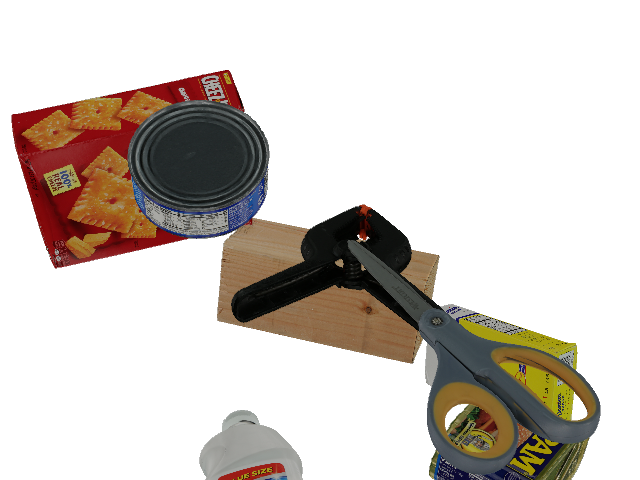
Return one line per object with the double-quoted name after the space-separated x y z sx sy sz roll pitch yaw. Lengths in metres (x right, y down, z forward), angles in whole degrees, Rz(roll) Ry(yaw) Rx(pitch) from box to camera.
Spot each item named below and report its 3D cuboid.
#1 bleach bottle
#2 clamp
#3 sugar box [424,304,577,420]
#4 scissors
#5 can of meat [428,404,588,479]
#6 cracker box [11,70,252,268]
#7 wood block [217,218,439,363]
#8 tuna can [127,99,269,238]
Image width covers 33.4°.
-0.054 0.209 0.742 0.102 0.068 0.251 -7 31 -6 "bleach bottle"
0.035 0.024 0.883 0.165 0.036 0.209 9 25 13 "clamp"
0.192 0.136 1.161 0.048 0.093 0.177 -10 18 -43 "sugar box"
0.058 0.062 0.591 0.096 0.016 0.202 -35 46 -31 "scissors"
0.144 0.163 0.813 0.084 0.057 0.101 27 40 28 "can of meat"
-0.179 -0.066 1.056 0.213 0.072 0.164 -13 -41 -11 "cracker box"
0.008 0.049 1.094 0.206 0.091 0.090 12 22 12 "wood block"
-0.074 -0.044 0.657 0.086 0.086 0.034 0 -35 -3 "tuna can"
